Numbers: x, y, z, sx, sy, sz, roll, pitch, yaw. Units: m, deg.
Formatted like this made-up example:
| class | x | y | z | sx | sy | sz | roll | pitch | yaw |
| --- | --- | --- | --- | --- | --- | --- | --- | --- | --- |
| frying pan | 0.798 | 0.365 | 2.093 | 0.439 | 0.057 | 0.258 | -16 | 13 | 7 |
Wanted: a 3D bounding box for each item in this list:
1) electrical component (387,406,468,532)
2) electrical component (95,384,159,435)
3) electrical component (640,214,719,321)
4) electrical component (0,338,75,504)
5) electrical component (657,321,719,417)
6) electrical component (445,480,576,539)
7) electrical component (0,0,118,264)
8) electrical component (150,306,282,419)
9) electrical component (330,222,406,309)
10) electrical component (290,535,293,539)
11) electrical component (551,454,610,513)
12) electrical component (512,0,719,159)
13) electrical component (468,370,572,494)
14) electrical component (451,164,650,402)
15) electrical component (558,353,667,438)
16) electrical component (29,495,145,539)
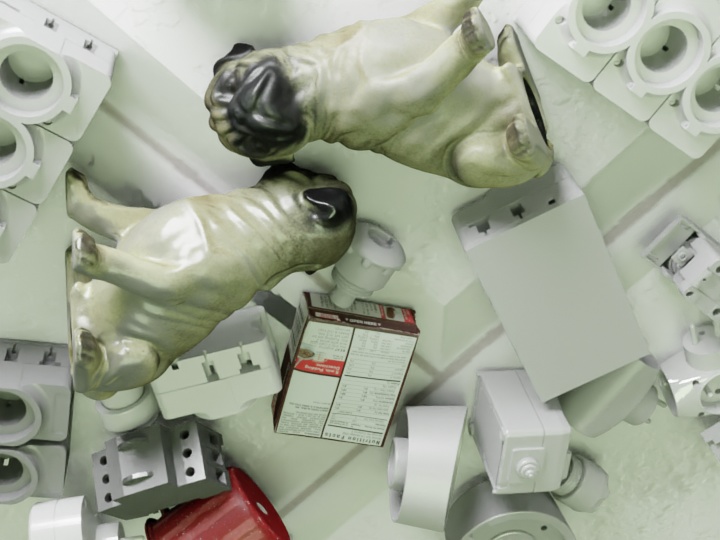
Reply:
| class | x | y | z | sx | sy | sz | roll | pitch | yaw |
| --- | --- | --- | --- | --- | --- | --- | --- | --- | --- |
| electrical component | 0.056 | 0.153 | 0.838 | 0.064 | 0.099 | 0.099 | 7 | 119 | -5 |
| electrical component | -0.177 | 0.088 | 0.795 | 0.045 | 0.045 | 0.055 | -15 | 121 | 1 |
| electrical component | 0.254 | 0.001 | 0.796 | 0.081 | 0.063 | 0.042 | 32 | 110 | -23 |
| electrical component | -0.306 | 0.106 | 0.778 | 0.186 | 0.060 | 0.105 | 6 | 119 | -12 |
| electrical component | 0.277 | 0.071 | 0.850 | 0.077 | 0.044 | 0.079 | -18 | 120 | 2 |
| electrical component | 0.123 | 0.224 | 0.907 | 0.108 | 0.060 | 0.108 | -3 | 120 | -6 |
| electrical component | -0.229 | -0.088 | 0.676 | 0.089 | 0.061 | 0.150 | 28 | 113 | -22 |
| electrical component | -0.106 | 0.071 | 0.792 | 0.089 | 0.050 | 0.055 | -14 | 120 | 0 |
| electrical component | 0.000 | 0.000 | 0.771 | 0.048 | 0.048 | 0.062 | 22 | 121 | -19 |
| electrical component | -0.086 | 0.258 | 0.909 | 0.064 | 0.042 | 0.081 | -5 | 120 | -4 |
| electrical component | 0.174 | 0.173 | 0.896 | 0.062 | 0.043 | 0.043 | 32 | 111 | -22 |
| electrical component | 0.190 | -0.150 | 0.700 | 0.150 | 0.061 | 0.089 | 29 | 112 | -22 |
| electrical component | 0.127 | 0.128 | 0.832 | 0.061 | 0.096 | 0.061 | -1 | 120 | -10 |
| electrical component | 0.139 | 0.009 | 0.784 | 0.089 | 0.061 | 0.150 | -26 | 120 | 7 |
| electrical component | 0.210 | 0.099 | 0.857 | 0.079 | 0.044 | 0.077 | 29 | 112 | -22 |
| electrical component | -0.203 | 0.217 | 0.839 | 0.074 | 0.052 | 0.138 | -8 | 148 | -4 |
